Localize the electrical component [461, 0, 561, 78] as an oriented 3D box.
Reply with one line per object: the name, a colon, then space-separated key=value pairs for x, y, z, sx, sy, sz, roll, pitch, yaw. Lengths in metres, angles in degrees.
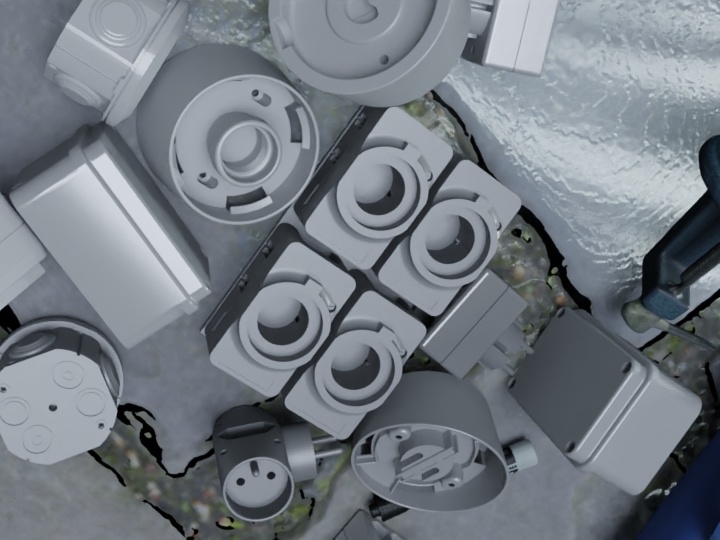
electrical component: x=0.073 y=-0.155 z=0.637 sx=0.077 sy=0.047 sz=0.065 roll=8 pitch=105 yaw=-14

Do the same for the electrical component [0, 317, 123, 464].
electrical component: x=-0.184 y=0.073 z=0.649 sx=0.080 sy=0.051 sz=0.080 roll=-4 pitch=107 yaw=-11

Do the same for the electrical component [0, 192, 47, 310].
electrical component: x=-0.225 y=-0.006 z=0.597 sx=0.061 sy=0.096 sz=0.061 roll=-46 pitch=113 yaw=-28

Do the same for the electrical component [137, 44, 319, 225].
electrical component: x=-0.076 y=-0.078 z=0.632 sx=0.099 sy=0.064 sz=0.099 roll=-10 pitch=117 yaw=-21

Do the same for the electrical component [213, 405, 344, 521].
electrical component: x=-0.051 y=0.117 z=0.678 sx=0.079 sy=0.077 sz=0.043 roll=-10 pitch=108 yaw=-9

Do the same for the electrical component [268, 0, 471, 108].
electrical component: x=0.010 y=-0.143 z=0.603 sx=0.108 sy=0.060 sz=0.108 roll=-3 pitch=83 yaw=23

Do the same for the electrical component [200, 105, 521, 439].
electrical component: x=0.000 y=0.000 z=0.662 sx=0.105 sy=0.060 sz=0.186 roll=34 pitch=97 yaw=-19

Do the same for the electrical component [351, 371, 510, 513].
electrical component: x=0.043 y=0.115 z=0.694 sx=0.099 sy=0.064 sz=0.099 roll=-1 pitch=128 yaw=-1

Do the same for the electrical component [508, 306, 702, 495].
electrical component: x=0.153 y=0.080 z=0.692 sx=0.057 sy=0.113 sz=0.078 roll=30 pitch=98 yaw=-22

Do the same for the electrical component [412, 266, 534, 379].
electrical component: x=0.080 y=0.039 z=0.698 sx=0.077 sy=0.047 sz=0.065 roll=39 pitch=95 yaw=-20

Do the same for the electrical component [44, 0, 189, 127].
electrical component: x=-0.132 y=-0.123 z=0.586 sx=0.051 sy=0.080 sz=0.080 roll=32 pitch=98 yaw=-14

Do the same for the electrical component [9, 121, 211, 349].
electrical component: x=-0.139 y=-0.022 z=0.615 sx=0.057 sy=0.078 sz=0.113 roll=-33 pitch=111 yaw=2

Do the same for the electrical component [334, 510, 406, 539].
electrical component: x=0.012 y=0.224 z=0.740 sx=0.083 sy=0.047 sz=0.075 roll=38 pitch=95 yaw=-20
